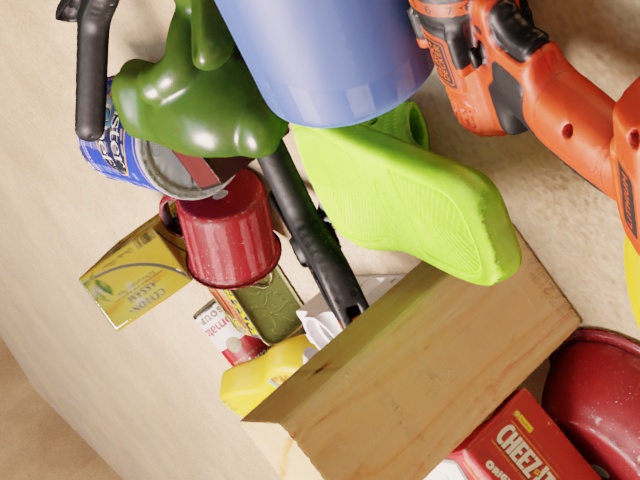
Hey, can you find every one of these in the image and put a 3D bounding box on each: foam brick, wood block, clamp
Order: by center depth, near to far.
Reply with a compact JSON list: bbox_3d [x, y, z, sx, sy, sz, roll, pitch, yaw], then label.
[{"bbox_3d":[0.060,0.088,0.707,0.090,0.205,0.091,53,158,-6],"label":"wood block"},{"bbox_3d":[-0.006,0.001,0.843,0.171,0.039,0.120,65,-178,12],"label":"clamp"},{"bbox_3d":[-0.075,-0.084,0.867,0.053,0.078,0.051,54,157,-12],"label":"foam brick"},{"bbox_3d":[-0.191,-0.210,0.888,0.210,0.036,0.165,110,148,-41],"label":"clamp"}]

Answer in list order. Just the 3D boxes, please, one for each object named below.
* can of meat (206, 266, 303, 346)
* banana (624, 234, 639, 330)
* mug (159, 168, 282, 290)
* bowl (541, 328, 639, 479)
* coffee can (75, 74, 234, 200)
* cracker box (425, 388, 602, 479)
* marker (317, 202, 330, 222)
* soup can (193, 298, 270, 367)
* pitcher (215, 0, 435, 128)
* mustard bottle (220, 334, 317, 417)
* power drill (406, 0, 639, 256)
[{"bbox_3d":[-0.072,0.055,1.106,0.102,0.057,0.084,58,159,-17],"label":"can of meat"},{"bbox_3d":[0.196,0.025,0.574,0.070,0.037,0.198,35,153,38],"label":"banana"},{"bbox_3d":[-0.097,-0.017,0.987,0.117,0.093,0.081,14,138,23],"label":"mug"},{"bbox_3d":[0.203,0.138,0.715,0.162,0.055,0.162,40,155,23],"label":"bowl"},{"bbox_3d":[-0.143,-0.095,0.946,0.141,0.102,0.103,16,140,55],"label":"coffee can"},{"bbox_3d":[0.132,0.199,0.772,0.164,0.072,0.214,50,158,1],"label":"cracker box"},{"bbox_3d":[0.003,-0.010,0.910,0.020,0.020,0.121,45,157,15],"label":"marker"},{"bbox_3d":[-0.085,0.104,1.188,0.102,0.068,0.069,51,158,-4],"label":"soup can"},{"bbox_3d":[-0.022,-0.184,0.558,0.145,0.149,0.242,-9,133,16],"label":"pitcher"},{"bbox_3d":[-0.016,0.134,1.069,0.096,0.058,0.192,22,148,-27],"label":"mustard bottle"},{"bbox_3d":[0.106,-0.085,0.490,0.188,0.057,0.184,50,175,41],"label":"power drill"}]
